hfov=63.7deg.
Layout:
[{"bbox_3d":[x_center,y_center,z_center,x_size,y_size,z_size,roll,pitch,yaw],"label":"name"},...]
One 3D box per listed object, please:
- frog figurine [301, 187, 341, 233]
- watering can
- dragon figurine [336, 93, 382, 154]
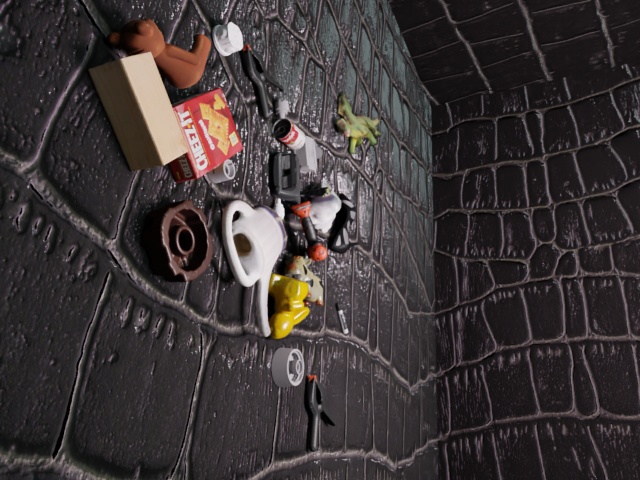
[{"bbox_3d":[0.005,-0.087,1.720,0.139,0.123,0.156,-25,119,-31],"label":"frog figurine"},{"bbox_3d":[-0.159,0.052,1.323,0.228,0.103,0.343,-50,127,-59],"label":"watering can"},{"bbox_3d":[0.157,-0.521,2.205,0.239,0.121,0.420,60,30,-25],"label":"dragon figurine"}]
